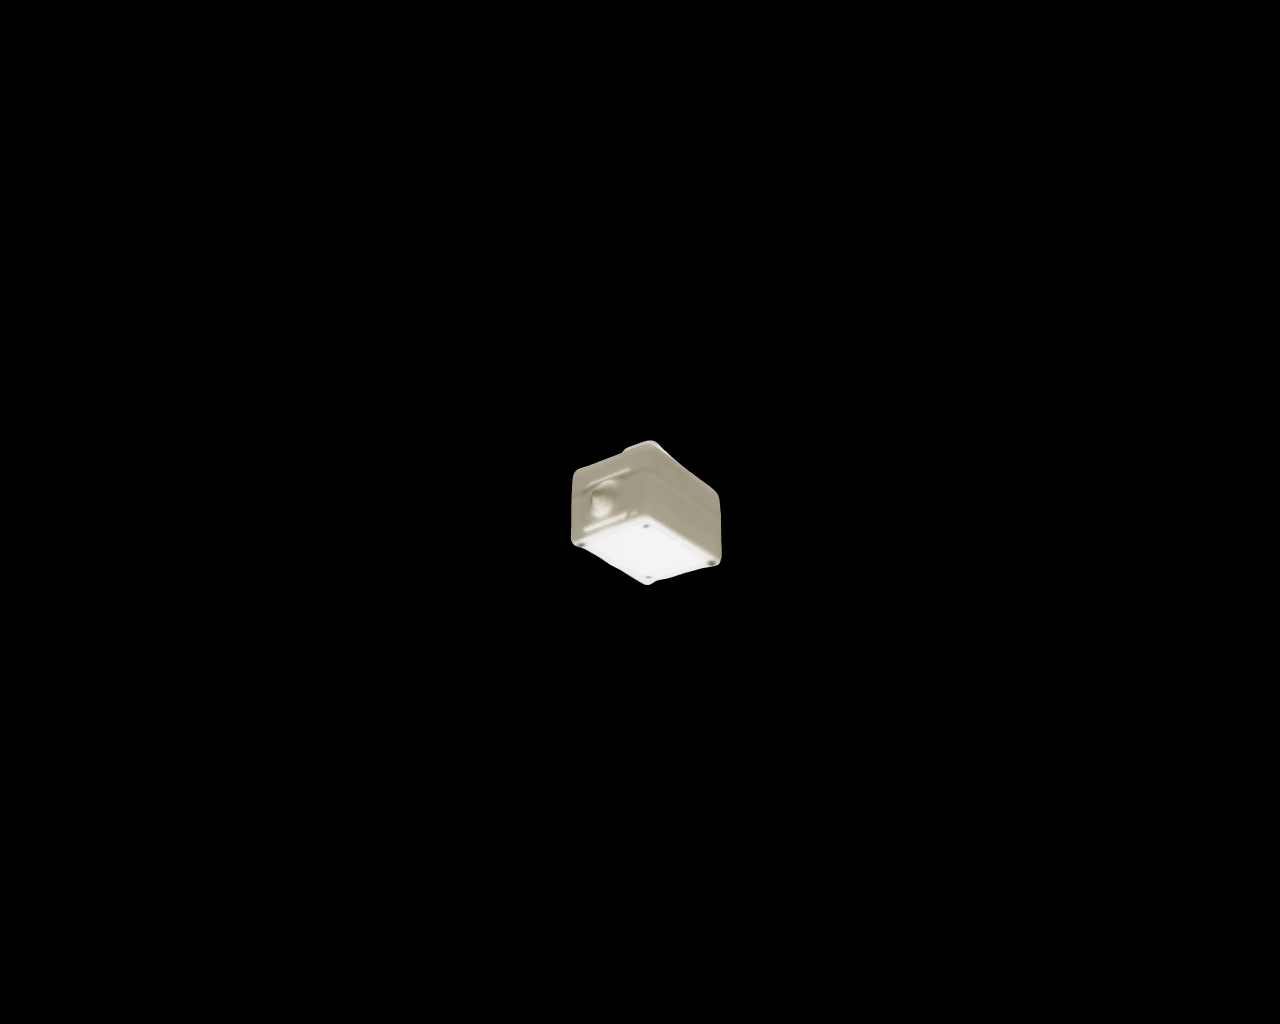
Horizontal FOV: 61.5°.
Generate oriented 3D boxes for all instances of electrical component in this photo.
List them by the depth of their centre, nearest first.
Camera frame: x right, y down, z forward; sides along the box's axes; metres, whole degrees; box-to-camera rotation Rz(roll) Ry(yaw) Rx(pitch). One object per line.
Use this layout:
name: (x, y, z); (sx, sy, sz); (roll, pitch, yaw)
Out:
electrical component: (0.001, -0.003, 0.650); (0.061, 0.061, 0.096); (-19, -34, 31)
